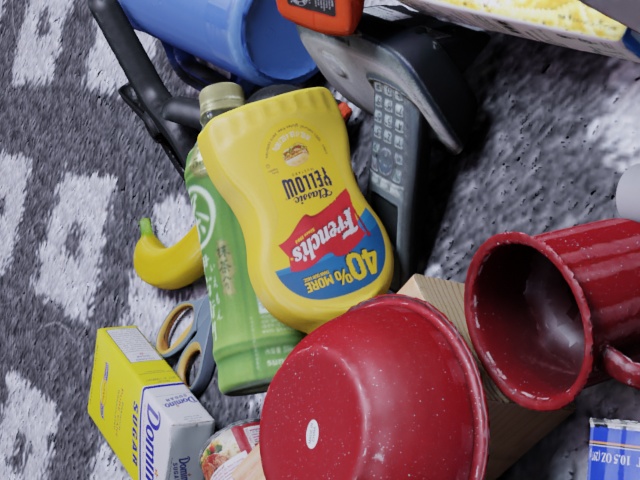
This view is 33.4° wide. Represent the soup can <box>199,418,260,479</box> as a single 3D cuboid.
[{"bbox_3d":[-0.040,0.188,0.769,0.069,0.068,0.102,-56,42,26],"label":"soup can"}]

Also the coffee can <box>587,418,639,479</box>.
[{"bbox_3d":[0.168,0.156,0.478,0.103,0.102,0.140,-5,75,52],"label":"coffee can"}]

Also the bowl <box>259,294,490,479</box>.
[{"bbox_3d":[0.015,0.106,0.582,0.162,0.055,0.162,-17,68,48],"label":"bowl"}]

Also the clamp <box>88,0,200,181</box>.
[{"bbox_3d":[-0.142,-0.116,0.951,0.036,0.164,0.210,-31,64,-11],"label":"clamp"}]

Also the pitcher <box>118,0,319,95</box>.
[{"bbox_3d":[-0.086,-0.204,0.914,0.145,0.149,0.243,-56,42,2],"label":"pitcher"}]

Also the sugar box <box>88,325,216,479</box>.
[{"bbox_3d":[-0.152,0.155,0.932,0.176,0.048,0.093,38,124,53],"label":"sugar box"}]

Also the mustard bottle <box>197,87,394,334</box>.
[{"bbox_3d":[-0.004,0.001,0.702,0.191,0.096,0.058,69,156,5],"label":"mustard bottle"}]

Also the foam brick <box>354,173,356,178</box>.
[{"bbox_3d":[-0.015,-0.023,0.813,0.078,0.052,0.051,-20,64,48],"label":"foam brick"}]

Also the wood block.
[{"bbox_3d":[0.044,0.126,0.659,0.206,0.090,0.090,-50,46,31],"label":"wood block"}]

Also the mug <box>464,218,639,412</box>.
[{"bbox_3d":[0.142,0.039,0.548,0.117,0.081,0.093,36,130,49],"label":"mug"}]

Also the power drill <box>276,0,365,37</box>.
[{"bbox_3d":[0.039,-0.229,0.667,0.057,0.187,0.184,20,138,26],"label":"power drill"}]

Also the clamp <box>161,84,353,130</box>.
[{"bbox_3d":[-0.052,-0.086,0.849,0.172,0.120,0.039,-26,22,42],"label":"clamp"}]

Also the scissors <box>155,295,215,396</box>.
[{"bbox_3d":[-0.082,0.064,0.905,0.202,0.016,0.096,-39,53,40],"label":"scissors"}]

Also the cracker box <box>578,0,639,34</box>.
[{"bbox_3d":[0.179,-0.172,0.472,0.164,0.213,0.072,-51,42,30],"label":"cracker box"}]

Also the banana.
[{"bbox_3d":[-0.128,0.009,0.950,0.198,0.037,0.069,-4,91,58],"label":"banana"}]
